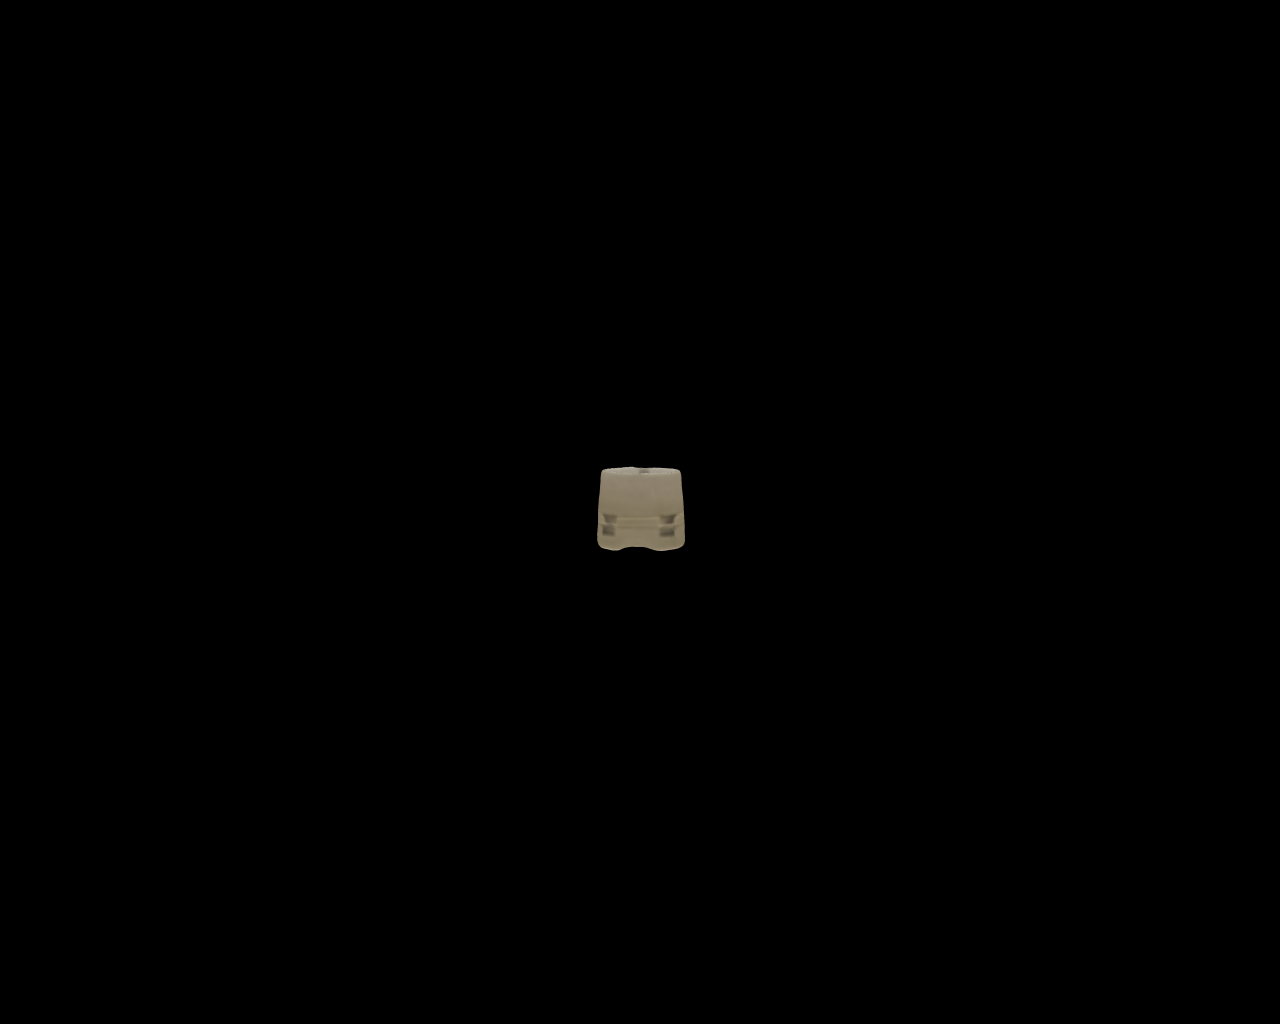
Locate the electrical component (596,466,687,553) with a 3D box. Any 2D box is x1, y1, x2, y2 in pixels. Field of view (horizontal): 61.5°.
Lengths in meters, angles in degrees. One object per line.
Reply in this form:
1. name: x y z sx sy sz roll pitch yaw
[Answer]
1. electrical component: 0.001 -0.003 0.650 0.055 0.047 0.055 0 7 0
